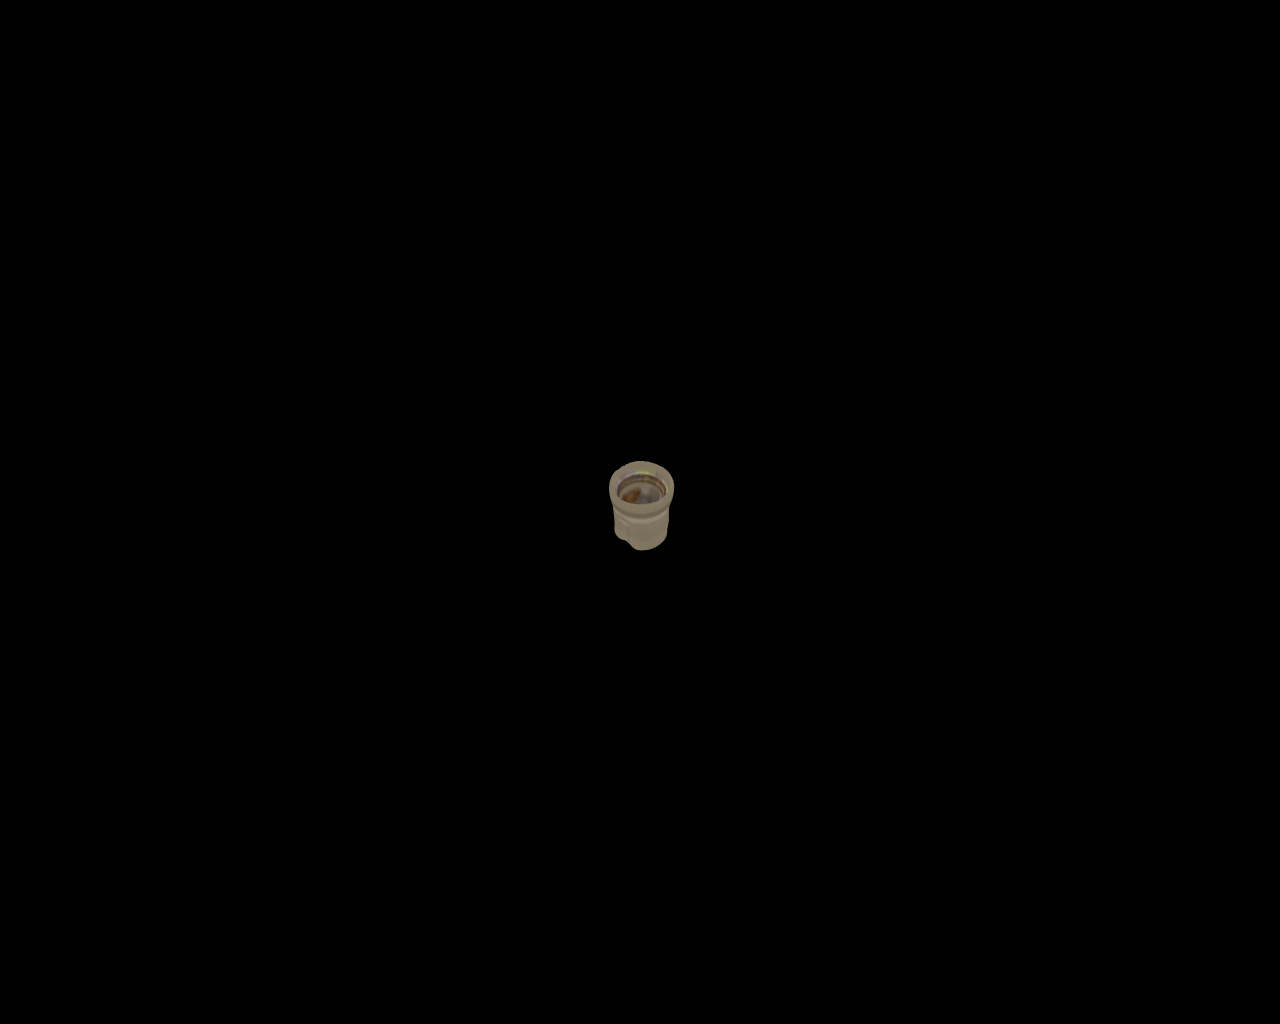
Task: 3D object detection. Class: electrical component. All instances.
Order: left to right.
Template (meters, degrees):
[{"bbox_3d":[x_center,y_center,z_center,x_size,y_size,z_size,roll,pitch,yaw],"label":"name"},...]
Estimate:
[{"bbox_3d":[0.001,-0.003,0.650,0.040,0.040,0.046,0,-43,0],"label":"electrical component"}]
